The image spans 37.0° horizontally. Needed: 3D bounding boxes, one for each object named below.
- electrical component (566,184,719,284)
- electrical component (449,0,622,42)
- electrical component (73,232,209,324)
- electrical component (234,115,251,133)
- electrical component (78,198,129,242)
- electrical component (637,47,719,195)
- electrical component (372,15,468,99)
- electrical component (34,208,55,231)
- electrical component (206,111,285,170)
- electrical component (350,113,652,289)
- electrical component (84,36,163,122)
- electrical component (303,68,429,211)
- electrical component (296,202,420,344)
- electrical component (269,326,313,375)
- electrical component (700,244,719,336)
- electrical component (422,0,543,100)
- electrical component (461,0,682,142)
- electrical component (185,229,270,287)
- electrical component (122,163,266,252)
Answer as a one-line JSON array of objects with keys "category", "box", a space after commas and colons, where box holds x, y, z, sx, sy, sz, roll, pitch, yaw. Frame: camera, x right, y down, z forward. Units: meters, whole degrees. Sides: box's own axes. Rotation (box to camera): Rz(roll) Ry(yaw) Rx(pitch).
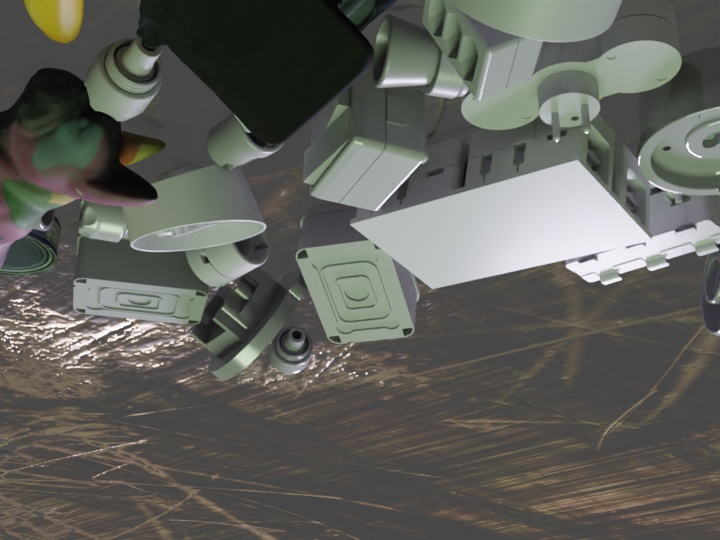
[{"category": "electrical component", "box": [0.217, -0.037, 0.827, 0.121, 0.063, 0.079, -20, 147, 36]}, {"category": "electrical component", "box": [0.091, -0.158, 0.550, 0.099, 0.099, 0.064, 6, 147, -11]}, {"category": "electrical component", "box": [-0.187, 0.002, 0.924, 0.113, 0.057, 0.078, 7, 153, -12]}, {"category": "electrical component", "box": [-0.050, -0.114, 0.699, 0.062, 0.043, 0.043, -9, 152, 17]}, {"category": "electrical component", "box": [-0.189, -0.043, 0.850, 0.062, 0.043, 0.043, 10, 152, -22]}, {"category": "electrical component", "box": [0.233, -0.101, 0.698, 0.108, 0.060, 0.108, 1, 154, 0]}, {"category": "electrical component", "box": [0.039, -0.130, 0.662, 0.055, 0.045, 0.045, 7, 153, -13]}, {"category": "electrical component", "box": [-0.269, -0.052, 0.830, 0.055, 0.045, 0.045, -1, 154, 3]}, {"category": "electrical component", "box": [-0.080, -0.093, 0.749, 0.040, 0.040, 0.046, 20, 153, -35]}, {"category": "electrical component", "box": [0.101, -0.053, 0.776, 0.186, 0.060, 0.105, -14, 144, 37]}, {"category": "electrical component", "box": [-0.145, -0.125, 0.679, 0.043, 0.043, 0.062, 16, 148, -29]}, {"category": "electrical component", "box": [-0.001, -0.086, 0.735, 0.061, 0.061, 0.096, 11, 152, -21]}, {"category": "electrical component", "box": [0.000, 0.000, 0.879, 0.078, 0.057, 0.113, -7, 132, 14]}, {"category": "electrical component", "box": [-0.069, 0.078, 1.093, 0.043, 0.043, 0.062, 6, 152, -10]}, {"category": "electrical component", "box": [0.323, 0.011, 0.890, 0.064, 0.099, 0.099, 8, 154, -1]}, {"category": "electrical component", "box": [0.086, -0.147, 0.614, 0.077, 0.065, 0.047, -25, 158, -14]}, {"category": "electrical component", "box": [0.128, -0.113, 0.662, 0.138, 0.073, 0.052, -13, 151, 26]}, {"category": "electrical component", "box": [-0.108, -0.019, 0.884, 0.047, 0.055, 0.055, -23, 146, 33]}, {"category": "electrical component", "box": [-0.124, -0.043, 0.791, 0.099, 0.064, 0.099, -17, -176, 1]}]
